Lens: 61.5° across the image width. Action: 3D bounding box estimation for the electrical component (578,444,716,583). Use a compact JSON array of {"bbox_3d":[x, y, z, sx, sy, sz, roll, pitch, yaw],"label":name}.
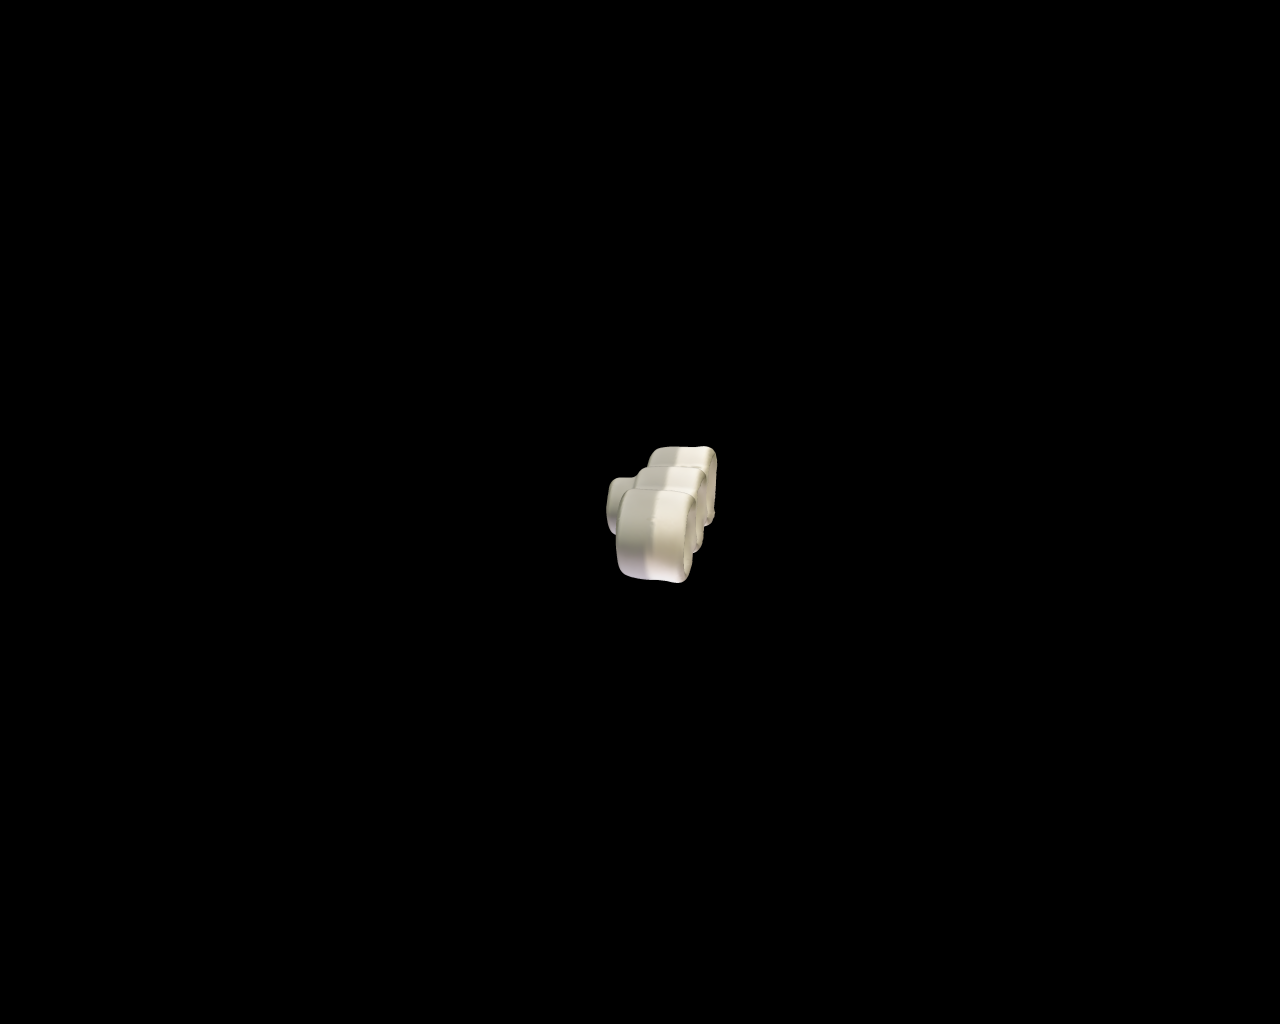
[{"bbox_3d":[0.001,-0.003,0.650,0.074,0.052,0.138,4,21,11],"label":"electrical component"}]
